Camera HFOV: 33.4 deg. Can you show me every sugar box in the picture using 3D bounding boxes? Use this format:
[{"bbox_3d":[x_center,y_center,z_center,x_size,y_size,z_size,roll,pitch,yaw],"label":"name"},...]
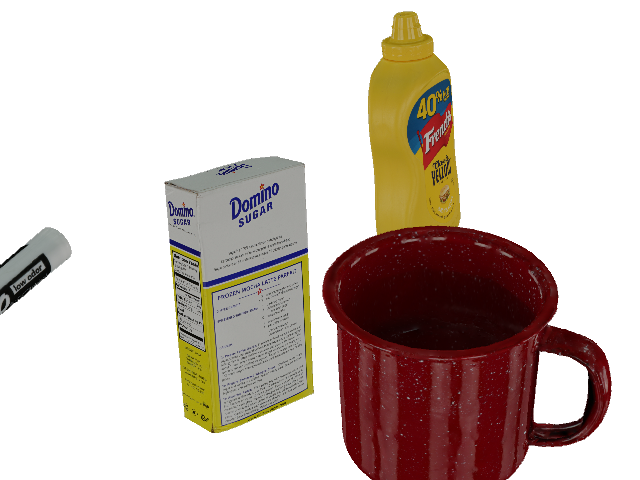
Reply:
[{"bbox_3d":[-0.054,0.036,0.737,0.093,0.176,0.048,-18,23,-39],"label":"sugar box"}]

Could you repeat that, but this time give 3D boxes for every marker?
[{"bbox_3d":[-0.161,0.034,0.489,0.020,0.020,0.121,0,34,39],"label":"marker"}]

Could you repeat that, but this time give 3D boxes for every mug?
[{"bbox_3d":[0.060,0.054,0.440,0.117,0.081,0.093,9,33,18],"label":"mug"}]

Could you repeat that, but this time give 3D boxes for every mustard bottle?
[{"bbox_3d":[0.076,-0.091,0.874,0.058,0.191,0.096,10,29,34],"label":"mustard bottle"}]
